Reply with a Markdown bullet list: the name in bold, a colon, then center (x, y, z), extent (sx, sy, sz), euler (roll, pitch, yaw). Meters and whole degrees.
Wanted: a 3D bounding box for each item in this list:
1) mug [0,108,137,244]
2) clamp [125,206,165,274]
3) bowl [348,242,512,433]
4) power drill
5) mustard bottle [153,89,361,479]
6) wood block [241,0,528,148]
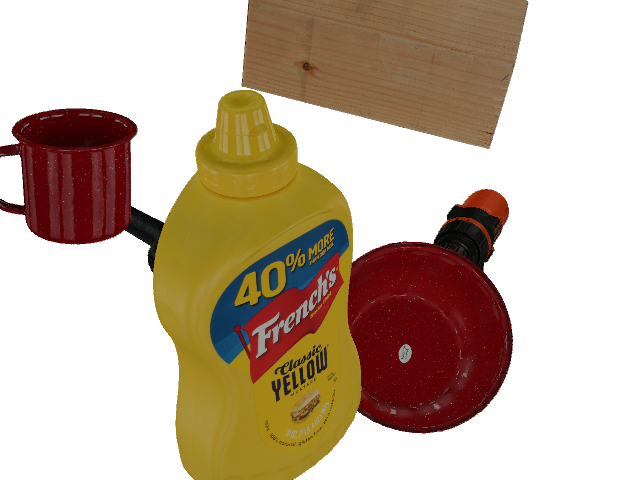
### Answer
- **mug**: center (-0.199, -0.048, 0.820), extent (0.117, 0.081, 0.093), euler (-5, 27, -19)
- **clamp**: center (-0.119, 0.000, 1.027), extent (0.120, 0.039, 0.172), euler (-16, 33, -17)
- **bowl**: center (0.071, 0.084, 0.857), extent (0.162, 0.162, 0.055), euler (0, 7, 15)
- **power drill**: center (0.134, 0.058, 1.061), extent (0.057, 0.188, 0.184), euler (19, 29, 18)
- **mustard bottle**: center (-0.026, 0.022, 0.470), extent (0.096, 0.192, 0.058), euler (-29, 44, -31)
- **wood block**: center (0.050, -0.156, 0.852), extent (0.206, 0.090, 0.091), euler (15, -43, 5)
